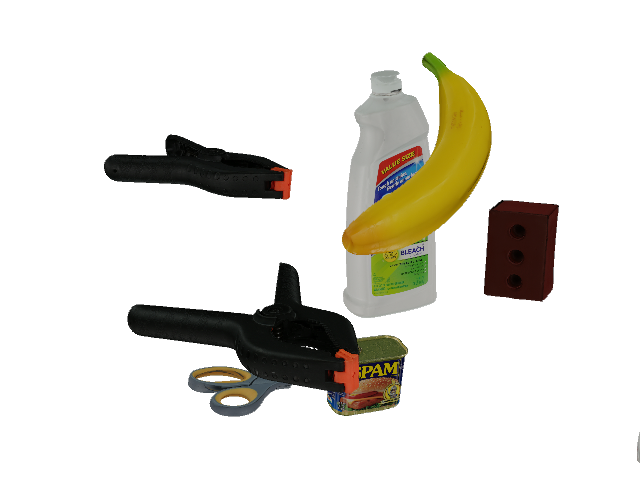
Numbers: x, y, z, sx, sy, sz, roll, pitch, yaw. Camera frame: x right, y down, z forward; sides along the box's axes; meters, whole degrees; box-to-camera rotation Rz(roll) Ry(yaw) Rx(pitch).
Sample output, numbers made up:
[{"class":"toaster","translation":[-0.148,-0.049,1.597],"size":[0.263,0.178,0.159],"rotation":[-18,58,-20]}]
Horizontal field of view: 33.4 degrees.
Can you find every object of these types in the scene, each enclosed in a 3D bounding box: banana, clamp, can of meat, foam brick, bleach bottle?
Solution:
[{"class":"banana","translation":[0.076,-0.051,0.725],"size":[0.070,0.197,0.037],"rotation":[17,-41,10]},{"class":"clamp","translation":[-0.112,-0.065,0.994],"size":[0.172,0.039,0.120],"rotation":[13,27,30]},{"class":"clamp","translation":[-0.032,0.068,0.856],"size":[0.164,0.036,0.210],"rotation":[-21,27,-39]},{"class":"can of meat","translation":[0.060,0.178,1.407],"size":[0.102,0.084,0.057],"rotation":[-5,25,-22]},{"class":"foam brick","translation":[0.174,0.008,0.922],"size":[0.053,0.078,0.051],"rotation":[6,15,21]},{"class":"bleach bottle","translation":[0.067,-0.050,1.114],"size":[0.102,0.251,0.068],"rotation":[-11,22,-15]}]

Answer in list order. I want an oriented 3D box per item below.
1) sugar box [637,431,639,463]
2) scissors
[{"class":"sugar box","translation":[0.301,0.150,0.718],"size":[0.048,0.093,0.176],"rotation":[-15,30,-37]},{"class":"scissors","translation":[-0.046,0.166,1.189],"size":[0.201,0.016,0.096],"rotation":[3,24,-13]}]
